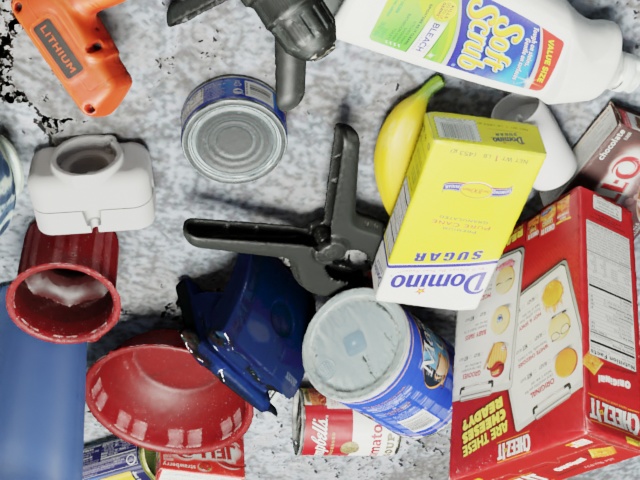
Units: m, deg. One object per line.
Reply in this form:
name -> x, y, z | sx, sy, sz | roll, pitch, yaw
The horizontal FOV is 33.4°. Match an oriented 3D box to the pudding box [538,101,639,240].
pudding box -> 0.254, -0.054, 0.906 | 0.090, 0.039, 0.114 | 16, 128, -19

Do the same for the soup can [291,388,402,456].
soup can -> 0.026, 0.184, 1.075 | 0.102, 0.068, 0.068 | 2, 131, -9

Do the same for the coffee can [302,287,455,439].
coffee can -> 0.062, 0.114, 0.968 | 0.103, 0.103, 0.140 | -28, 146, 18

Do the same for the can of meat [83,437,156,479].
can of meat -> -0.196, 0.248, 1.116 | 0.084, 0.057, 0.102 | -18, 130, 13

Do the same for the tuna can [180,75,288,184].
tuna can -> -0.068, -0.086, 0.848 | 0.086, 0.034, 0.086 | -3, 132, -3

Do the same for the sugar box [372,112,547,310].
sugar box -> 0.108, -0.018, 0.864 | 0.093, 0.048, 0.176 | 7, 130, -10

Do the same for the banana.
banana -> 0.084, -0.045, 0.898 | 0.069, 0.037, 0.198 | -10, 132, 4

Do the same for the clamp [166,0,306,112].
clamp -> -0.023, -0.177, 0.743 | 0.120, 0.039, 0.172 | 43, 121, 0

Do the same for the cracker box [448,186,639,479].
cracker box -> 0.184, 0.087, 0.880 | 0.072, 0.213, 0.164 | 21, 147, -24

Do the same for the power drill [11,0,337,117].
power drill -> -0.101, -0.163, 0.722 | 0.188, 0.057, 0.184 | -32, 95, 21

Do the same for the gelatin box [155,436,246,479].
gelatin box -> -0.121, 0.215, 1.083 | 0.089, 0.073, 0.030 | 10, 129, -15

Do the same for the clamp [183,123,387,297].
clamp -> -0.006, 0.001, 0.909 | 0.165, 0.036, 0.209 | -26, 139, 11

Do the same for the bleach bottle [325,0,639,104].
bleach bottle -> 0.133, -0.162, 0.784 | 0.250, 0.068, 0.103 | 14, 133, -20

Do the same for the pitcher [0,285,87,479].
pitcher -> -0.258, 0.163, 0.909 | 0.144, 0.243, 0.149 | 24, 125, -25

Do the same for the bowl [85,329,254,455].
bowl -> -0.139, 0.135, 1.012 | 0.162, 0.055, 0.162 | 4, 133, 4

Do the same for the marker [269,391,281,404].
marker -> -0.030, 0.125, 1.049 | 0.020, 0.020, 0.121 | 19, 127, -21

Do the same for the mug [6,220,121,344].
mug -> -0.210, 0.036, 0.909 | 0.093, 0.081, 0.117 | -14, 131, 7
